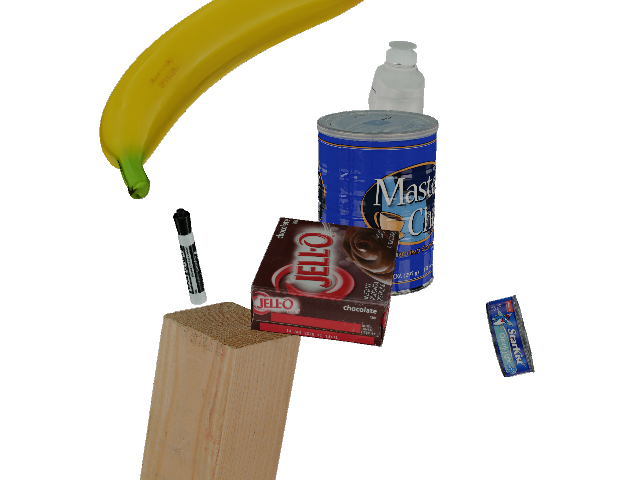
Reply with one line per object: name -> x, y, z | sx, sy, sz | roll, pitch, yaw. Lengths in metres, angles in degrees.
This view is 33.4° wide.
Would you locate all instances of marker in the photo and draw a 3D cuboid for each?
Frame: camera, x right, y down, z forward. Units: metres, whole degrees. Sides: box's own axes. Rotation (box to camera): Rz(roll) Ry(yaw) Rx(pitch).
marker -> -0.148, 0.018, 1.207 | 0.020, 0.121, 0.020 | -6, 31, 3

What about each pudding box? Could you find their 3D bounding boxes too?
pudding box -> 0.005, 0.026, 0.736 | 0.090, 0.039, 0.113 | 8, 25, 5

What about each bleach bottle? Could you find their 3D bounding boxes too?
bleach bottle -> 0.074, -0.079, 1.108 | 0.068, 0.251, 0.102 | 0, 27, -8

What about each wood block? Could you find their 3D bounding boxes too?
wood block -> -0.093, 0.169, 0.949 | 0.090, 0.206, 0.090 | 20, 18, 34

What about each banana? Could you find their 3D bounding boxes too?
banana -> -0.052, -0.095, 0.562 | 0.070, 0.197, 0.037 | 32, -28, 20

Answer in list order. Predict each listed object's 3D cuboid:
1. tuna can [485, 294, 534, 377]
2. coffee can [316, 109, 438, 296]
tuna can -> 0.206, 0.104, 1.160 | 0.034, 0.086, 0.086 | -14, -3, 12
coffee can -> 0.048, -0.035, 0.920 | 0.103, 0.140, 0.103 | 0, 17, 0
